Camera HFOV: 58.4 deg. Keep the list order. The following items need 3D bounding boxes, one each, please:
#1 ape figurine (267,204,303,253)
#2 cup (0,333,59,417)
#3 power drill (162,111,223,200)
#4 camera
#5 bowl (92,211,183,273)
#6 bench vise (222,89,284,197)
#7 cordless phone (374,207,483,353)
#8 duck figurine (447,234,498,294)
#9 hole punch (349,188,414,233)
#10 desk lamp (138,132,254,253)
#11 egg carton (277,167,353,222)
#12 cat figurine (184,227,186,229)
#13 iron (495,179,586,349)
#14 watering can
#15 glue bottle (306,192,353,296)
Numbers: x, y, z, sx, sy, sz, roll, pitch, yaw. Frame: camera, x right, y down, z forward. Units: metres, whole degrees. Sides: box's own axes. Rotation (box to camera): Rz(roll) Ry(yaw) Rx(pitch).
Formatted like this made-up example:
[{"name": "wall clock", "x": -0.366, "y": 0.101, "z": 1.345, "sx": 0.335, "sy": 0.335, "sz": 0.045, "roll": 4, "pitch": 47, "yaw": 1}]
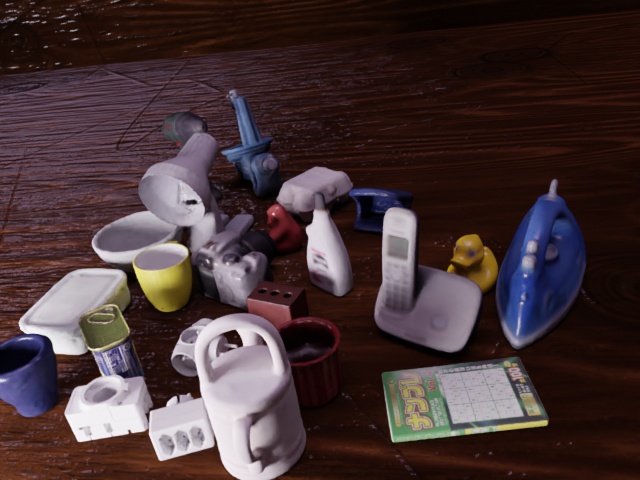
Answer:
[{"name": "ape figurine", "x": -0.073, "y": -0.025, "z": 1.052, "sx": 0.076, "sy": 0.092, "sz": 0.078, "roll": 6, "pitch": 32, "yaw": 24}, {"name": "cup", "x": -0.400, "y": 0.185, "z": 0.764, "sx": 0.117, "sy": 0.095, "sz": 0.092, "roll": 5, "pitch": 32, "yaw": 22}, {"name": "power drill", "x": -0.282, "y": -0.189, "z": 1.276, "sx": 0.076, "sy": 0.209, "sz": 0.228, "roll": -23, "pitch": 33, "yaw": -24}, {"name": "camera", "x": -0.127, "y": 0.032, "z": 0.956, "sx": 0.142, "sy": 0.101, "sz": 0.137, "roll": 16, "pitch": 37, "yaw": 36}, {"name": "bowl", "x": -0.330, "y": 0.012, "z": 1.070, "sx": 0.167, "sy": 0.075, "sz": 0.167, "roll": -6, "pitch": 29, "yaw": 4}, {"name": "bench vise", "x": -0.143, "y": -0.222, "z": 1.286, "sx": 0.206, "sy": 0.220, "sz": 0.122, "roll": 20, "pitch": 40, "yaw": 40}, {"name": "cordless phone", "x": 0.143, "y": 0.050, "z": 0.770, "sx": 0.147, "sy": 0.185, "sz": 0.094, "roll": 12, "pitch": 35, "yaw": 32}, {"name": "duck figurine", "x": 0.233, "y": 0.031, "z": 0.882, "sx": 0.077, "sy": 0.086, "sz": 0.105, "roll": 20, "pitch": 40, "yaw": 40}, {"name": "hole punch", "x": 0.116, "y": -0.073, "z": 1.089, "sx": 0.108, "sy": 0.091, "sz": 0.101, "roll": 7, "pitch": 33, "yaw": 25}, {"name": "desk lamp", "x": -0.224, "y": -0.077, "z": 1.058, "sx": 0.117, "sy": 0.214, "sz": 0.203, "roll": 2, "pitch": 31, "yaw": 17}, {"name": "egg carton", "x": -0.009, "y": -0.098, "z": 1.186, "sx": 0.107, "sy": 0.069, "sz": 0.151, "roll": 20, "pitch": 40, "yaw": 40}, {"name": "cat figurine", "x": -0.317, "y": -0.078, "z": 1.181, "sx": 0.067, "sy": 0.118, "sz": 0.127, "roll": -20, "pitch": 32, "yaw": -20}, {"name": "iron", "x": 0.313, "y": 0.023, "z": 0.818, "sx": 0.118, "sy": 0.142, "sz": 0.259, "roll": 8, "pitch": 33, "yaw": 27}, {"name": "watering can", "x": -0.081, "y": 0.157, "z": 0.631, "sx": 0.101, "sy": 0.194, "sz": 0.172, "roll": -19, "pitch": 31, "yaw": -17}, {"name": "glue bottle", "x": 0.008, "y": 0.003, "z": 0.899, "sx": 0.077, "sy": 0.173, "sz": 0.037, "roll": 19, "pitch": 39, "yaw": 39}]
